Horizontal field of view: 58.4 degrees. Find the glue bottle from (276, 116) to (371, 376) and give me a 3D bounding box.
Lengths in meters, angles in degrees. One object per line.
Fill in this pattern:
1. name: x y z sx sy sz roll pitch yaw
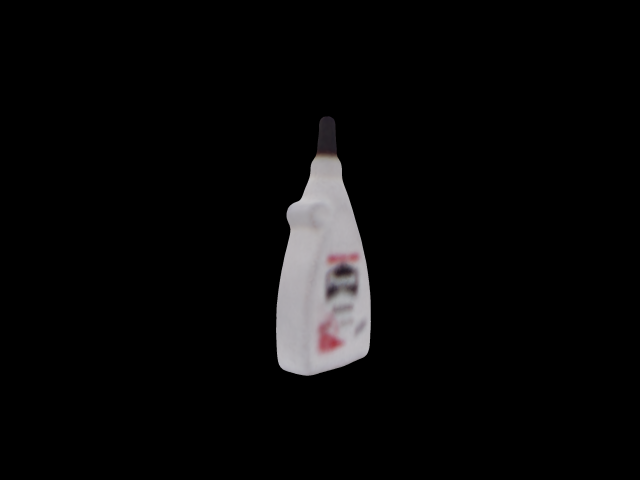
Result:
1. glue bottle: 0.004 0.001 0.400 0.037 0.173 0.078 3 5 37
